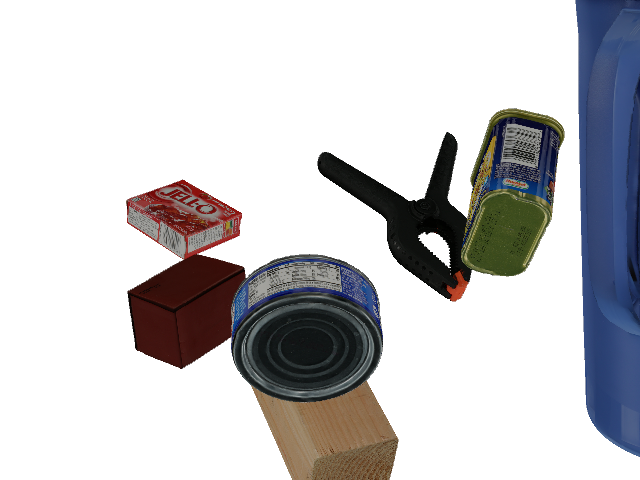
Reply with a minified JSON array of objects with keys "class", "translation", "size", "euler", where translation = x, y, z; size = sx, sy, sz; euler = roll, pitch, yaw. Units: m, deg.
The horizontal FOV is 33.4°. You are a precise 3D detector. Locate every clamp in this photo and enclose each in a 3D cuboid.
[{"class":"clamp","translation":[0.094,-0.028,1.115],"size":[0.164,0.210,0.036],"euler":[-6,-36,-15]}]

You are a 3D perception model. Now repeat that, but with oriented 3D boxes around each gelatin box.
[{"class":"gelatin box","translation":[-0.133,-0.023,1.031],"size":[0.089,0.030,0.073],"euler":[30,37,33]}]

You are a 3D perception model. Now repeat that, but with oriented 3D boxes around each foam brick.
[{"class":"foam brick","translation":[-0.100,0.052,0.813],"size":[0.053,0.051,0.078],"euler":[15,32,36]}]

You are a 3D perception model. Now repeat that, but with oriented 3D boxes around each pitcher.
[{"class":"pitcher","translation":[0.185,-0.010,0.528],"size":[0.149,0.243,0.145],"euler":[-4,19,-3]}]

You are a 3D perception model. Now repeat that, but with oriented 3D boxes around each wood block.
[{"class":"wood block","translation":[-0.006,0.166,1.115],"size":[0.090,0.090,0.206],"euler":[-9,43,-20]}]

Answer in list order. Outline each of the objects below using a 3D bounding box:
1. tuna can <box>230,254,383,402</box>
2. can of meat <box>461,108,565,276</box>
[{"class":"tuna can","translation":[-0.008,0.051,0.598],"size":[0.086,0.086,0.034],"euler":[0,39,-3]},{"class":"can of meat","translation":[0.144,-0.033,0.806],"size":[0.057,0.084,0.102],"euler":[14,-37,3]}]
